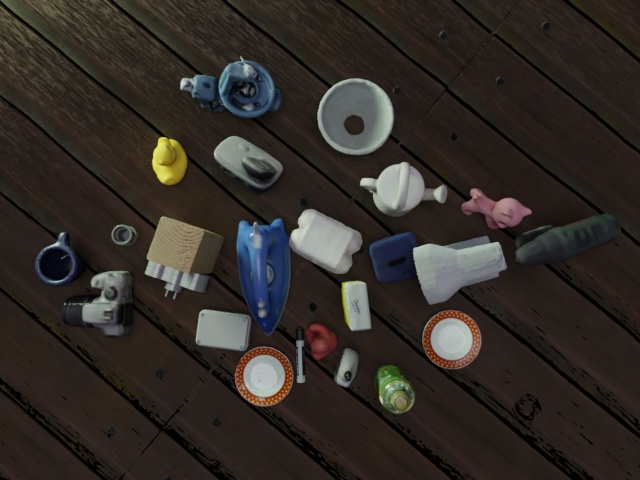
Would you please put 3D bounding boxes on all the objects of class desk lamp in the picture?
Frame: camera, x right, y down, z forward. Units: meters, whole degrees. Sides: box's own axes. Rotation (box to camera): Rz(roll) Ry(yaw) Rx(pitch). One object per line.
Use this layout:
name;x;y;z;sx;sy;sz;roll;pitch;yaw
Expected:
desk lamp;0.286;0.052;1.181;0.203;0.213;0.118;-16;87;0

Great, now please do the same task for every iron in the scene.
iron;-0.122;0.082;1.220;0.118;0.141;0.258;-4;87;1

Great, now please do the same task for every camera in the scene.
camera;-0.485;0.139;1.240;0.137;0.101;0.143;0;87;1

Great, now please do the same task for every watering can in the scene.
watering can;0.176;-0.109;1.200;0.173;0.194;0.101;-12;87;0

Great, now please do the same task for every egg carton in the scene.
egg carton;0.012;0.004;1.258;0.150;0.069;0.107;26;88;2

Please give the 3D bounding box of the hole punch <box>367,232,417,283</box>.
hole punch;0.166;0.040;1.244;0.108;0.091;0.101;-18;87;0

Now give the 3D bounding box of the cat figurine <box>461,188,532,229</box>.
cat figurine;0.381;-0.067;1.234;0.128;0.117;0.067;27;88;2

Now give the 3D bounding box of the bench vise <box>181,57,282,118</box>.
bench vise;-0.190;-0.313;1.199;0.207;0.219;0.121;-13;87;0

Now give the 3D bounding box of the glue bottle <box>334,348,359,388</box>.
glue bottle;0.056;0.273;1.193;0.037;0.173;0.078;20;88;2

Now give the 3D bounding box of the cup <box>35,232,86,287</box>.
cup;-0.552;0.042;1.248;0.091;0.095;0.118;8;87;1

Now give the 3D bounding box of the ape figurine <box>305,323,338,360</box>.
ape figurine;0.000;0.222;1.237;0.076;0.092;0.078;14;87;1

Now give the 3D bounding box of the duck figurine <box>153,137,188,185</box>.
duck figurine;-0.338;-0.176;1.261;0.077;0.086;0.105;-2;87;1

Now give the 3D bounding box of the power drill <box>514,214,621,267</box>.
power drill;0.483;0.009;1.184;0.229;0.208;0.076;-19;87;0

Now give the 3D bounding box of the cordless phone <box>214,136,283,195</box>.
cordless phone;-0.158;-0.169;1.210;0.147;0.185;0.094;30;88;2

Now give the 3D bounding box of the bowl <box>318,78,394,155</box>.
bowl;0.078;-0.265;1.267;0.167;0.074;0.167;0;87;1
